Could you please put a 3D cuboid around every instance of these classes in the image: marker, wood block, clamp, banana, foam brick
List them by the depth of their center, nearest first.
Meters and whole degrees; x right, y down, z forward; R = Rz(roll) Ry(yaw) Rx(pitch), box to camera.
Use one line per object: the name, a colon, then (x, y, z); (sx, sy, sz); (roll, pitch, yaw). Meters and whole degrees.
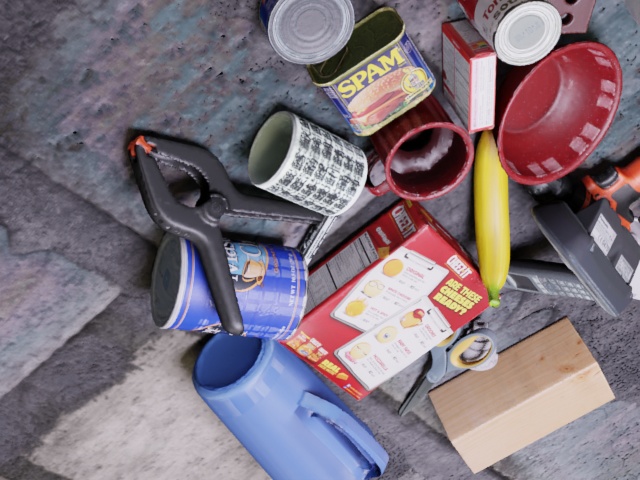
foam brick: (0.233, -0.244, 1.027); (0.053, 0.051, 0.078); (-4, 129, -15)
clamp: (-0.100, -0.032, 1.061); (0.210, 0.036, 0.164); (49, 60, -12)
banana: (0.191, -0.030, 1.167); (0.037, 0.069, 0.198); (-5, 101, -4)
marker: (-0.008, 0.001, 1.170); (0.020, 0.020, 0.121); (15, 122, -28)
wood block: (0.258, 0.200, 1.375); (0.206, 0.090, 0.090); (-30, 131, 7)

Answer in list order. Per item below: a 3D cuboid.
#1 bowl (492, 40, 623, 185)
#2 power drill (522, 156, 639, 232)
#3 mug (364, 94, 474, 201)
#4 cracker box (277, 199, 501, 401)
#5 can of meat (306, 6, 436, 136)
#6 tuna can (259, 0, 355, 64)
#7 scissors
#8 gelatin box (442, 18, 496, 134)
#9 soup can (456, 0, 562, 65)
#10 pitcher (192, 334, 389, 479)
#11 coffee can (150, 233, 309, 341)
bowl: (0.231, -0.139, 1.096); (0.161, 0.055, 0.162); (-19, 131, -24)
power drill: (0.335, -0.084, 1.191); (0.184, 0.057, 0.188); (28, 118, -39)
mug: (0.089, -0.092, 1.083); (0.117, 0.081, 0.093); (-42, 129, 16)
cracker box: (0.071, 0.070, 1.219); (0.214, 0.072, 0.164); (-39, 130, 13)
can of meat: (0.052, -0.161, 1.033); (0.102, 0.057, 0.083); (-32, 133, 9)
tuna can: (-0.012, -0.207, 0.988); (0.086, 0.034, 0.086); (-9, 130, -11)
scissors: (0.135, 0.151, 1.335); (0.096, 0.016, 0.202); (47, 130, -6)
gelatin box: (0.147, -0.161, 1.052); (0.030, 0.073, 0.089); (-14, 131, -9)
soup can: (0.175, -0.216, 0.997); (0.068, 0.102, 0.068); (-9, 130, -11)
pitcher: (-0.035, 0.205, 1.252); (0.149, 0.145, 0.242); (-31, 128, 7)
coffee can: (-0.096, 0.049, 1.123); (0.140, 0.103, 0.103); (8, 125, -24)
